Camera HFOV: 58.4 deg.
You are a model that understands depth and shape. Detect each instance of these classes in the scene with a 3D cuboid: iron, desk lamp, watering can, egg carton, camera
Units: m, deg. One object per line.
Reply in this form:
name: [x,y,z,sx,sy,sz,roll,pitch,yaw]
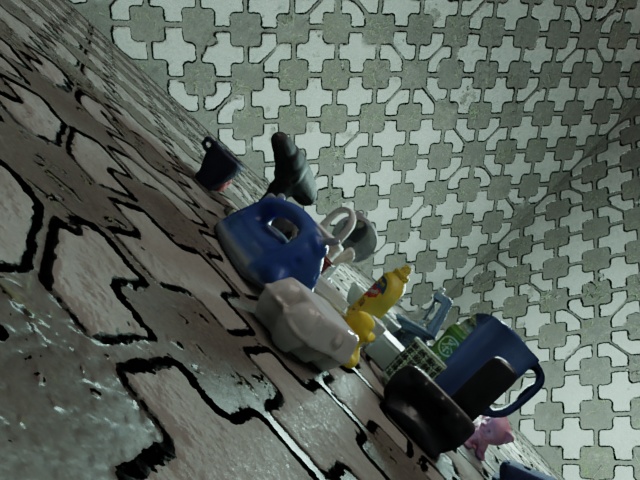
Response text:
iron: [-0.074,-0.009,0.929,0.119,0.141,0.257,41,5,-46]
desk lamp: [0.053,0.014,1.532,0.118,0.213,0.203,44,3,-11]
watering can: [0.011,0.004,1.340,0.100,0.194,0.173,46,4,33]
egg carton: [-0.016,0.113,0.752,0.107,0.069,0.151,47,4,39]
camera: [-0.083,-0.030,1.421,0.137,0.100,0.143,42,4,-27]

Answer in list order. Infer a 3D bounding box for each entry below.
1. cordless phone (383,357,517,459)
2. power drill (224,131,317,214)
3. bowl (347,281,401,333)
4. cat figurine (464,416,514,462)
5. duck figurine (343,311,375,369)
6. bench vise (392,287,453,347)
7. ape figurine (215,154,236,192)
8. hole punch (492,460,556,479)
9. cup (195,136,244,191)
cordless phone: [0.204,0.234,0.904,0.147,0.185,0.094,44,3,6]
power drill: [-0.100,-0.106,1.228,0.075,0.208,0.230,46,4,29]
bowl: [0.121,0.185,1.439,0.167,0.074,0.167,44,3,-3]
cat figurine: [0.364,0.410,1.235,0.067,0.117,0.128,44,3,-1]
duck figurine: [0.046,0.149,0.916,0.105,0.086,0.077,42,4,-38]
bench vise: [0.289,0.243,1.504,0.207,0.219,0.122,45,3,19]
ape figurine: [-0.233,-0.165,1.363,0.078,0.092,0.076,43,4,-22]
hole punch: [0.407,0.478,1.141,0.101,0.091,0.109,46,4,24]
cup: [-0.240,-0.167,1.276,0.117,0.095,0.092,45,3,12]
